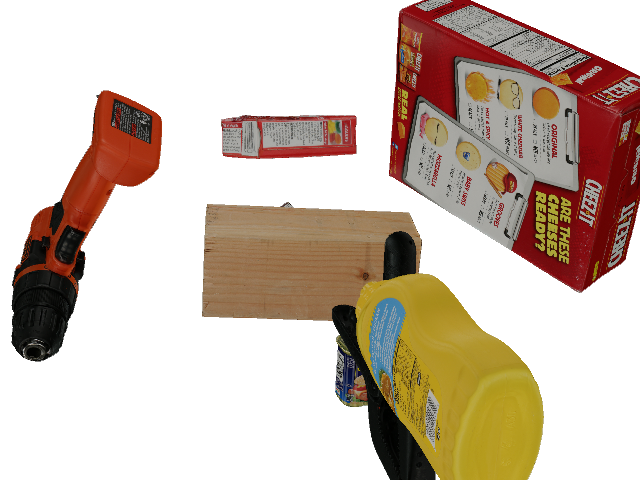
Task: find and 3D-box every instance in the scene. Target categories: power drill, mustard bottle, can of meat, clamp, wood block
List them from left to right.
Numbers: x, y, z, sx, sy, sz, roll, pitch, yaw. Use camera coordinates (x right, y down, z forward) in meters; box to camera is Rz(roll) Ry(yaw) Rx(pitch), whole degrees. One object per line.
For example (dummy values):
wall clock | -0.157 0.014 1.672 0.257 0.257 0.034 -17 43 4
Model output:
power drill | -0.196 -0.015 0.867 0.057 0.188 0.184 24 28 -24
wood block | -0.012 0.023 1.057 0.206 0.091 0.090 3 20 -5
can of meat | 0.070 0.169 1.420 0.102 0.084 0.057 -6 25 -21
clamp | 0.061 0.107 0.870 0.036 0.210 0.165 -3 -32 -19
mustard bottle | 0.068 0.075 0.670 0.058 0.096 0.192 -9 27 -18

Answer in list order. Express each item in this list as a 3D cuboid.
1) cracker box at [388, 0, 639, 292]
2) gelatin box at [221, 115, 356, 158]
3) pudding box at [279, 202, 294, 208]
cracker box | 0.155 -0.084 0.852 0.072 0.164 0.214 -29 47 -33
gelatin box | -0.024 -0.075 0.760 0.073 0.030 0.089 -4 7 -21
pudding box | -0.070 0.011 1.307 0.039 0.090 0.113 34 31 9
